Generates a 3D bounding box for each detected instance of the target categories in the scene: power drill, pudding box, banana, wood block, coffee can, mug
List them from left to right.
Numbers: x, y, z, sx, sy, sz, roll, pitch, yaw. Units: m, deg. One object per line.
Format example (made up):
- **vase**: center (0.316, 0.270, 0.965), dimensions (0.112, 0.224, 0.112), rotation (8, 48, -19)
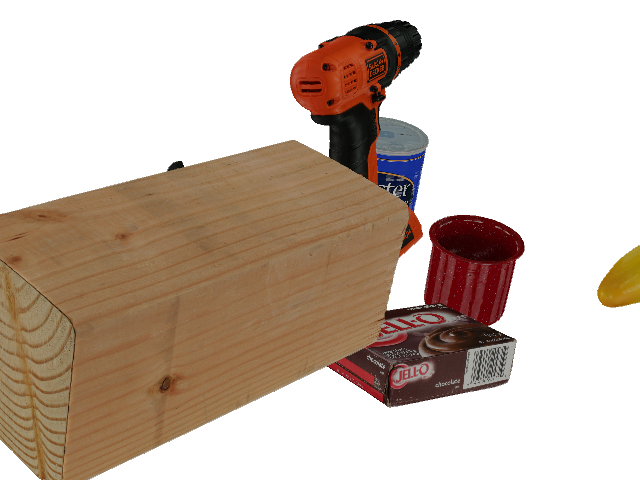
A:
- **wood block**: center (-0.061, 0.025, 0.516), dimensions (0.090, 0.091, 0.205), rotation (32, 34, 33)
- **power drill**: center (0.042, -0.081, 0.880), dimensions (0.057, 0.187, 0.184), rotation (2, 21, 31)
- **coffee can**: center (0.068, -0.066, 1.290), dimensions (0.102, 0.140, 0.103), rotation (7, 28, -4)
- **pudding box**: center (0.069, 0.080, 0.768), dimensions (0.113, 0.039, 0.090), rotation (-4, 17, -32)
- **mug**: center (0.143, 0.026, 1.061), dimensions (0.093, 0.081, 0.117), rotation (-6, 33, -20)
- **banana**: center (0.280, 0.013, 0.721), dimensions (0.198, 0.037, 0.069), rotation (-2, 34, 0)

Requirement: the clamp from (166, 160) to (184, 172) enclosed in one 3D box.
- **clamp**: center (-0.115, -0.007, 1.060), dimensions (0.165, 0.036, 0.209), rotation (20, 39, 14)
